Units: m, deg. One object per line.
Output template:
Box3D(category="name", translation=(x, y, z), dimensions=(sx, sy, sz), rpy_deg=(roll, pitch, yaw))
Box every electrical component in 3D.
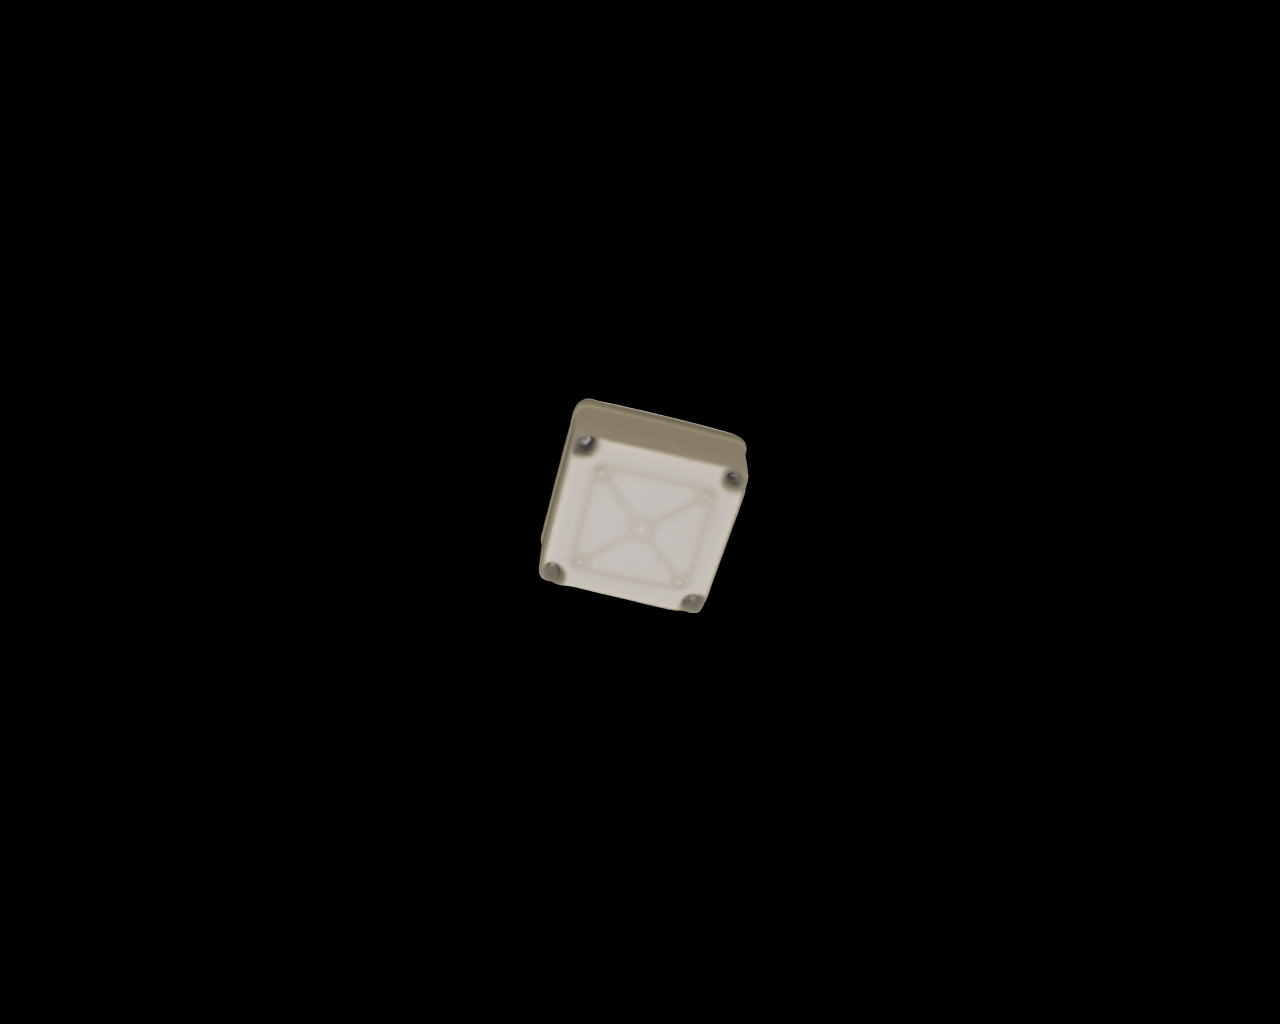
Box3D(category="electrical component", translation=(0.001, -0.003, 0.650), dimensions=(0.109, 0.108, 0.056), rpy_deg=(13, 28, -7))
